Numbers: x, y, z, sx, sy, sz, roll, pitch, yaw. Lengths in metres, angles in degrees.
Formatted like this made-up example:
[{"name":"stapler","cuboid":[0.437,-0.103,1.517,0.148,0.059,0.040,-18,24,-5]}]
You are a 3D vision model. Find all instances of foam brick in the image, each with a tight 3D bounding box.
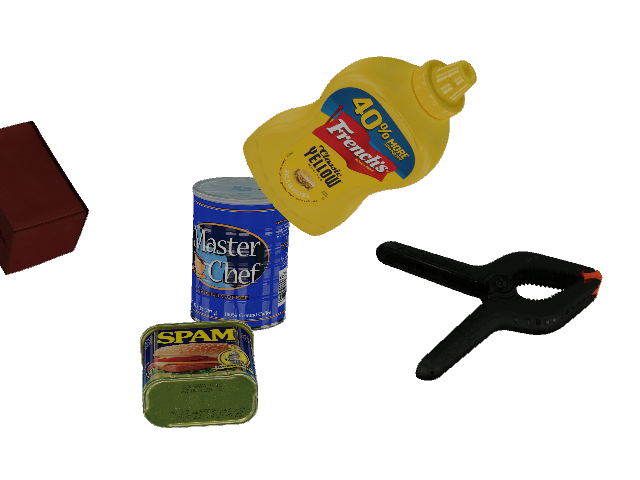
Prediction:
[{"name":"foam brick","cuboid":[-0.194,-0.027,0.688,0.051,0.078,0.053,-23,-22,-35]}]

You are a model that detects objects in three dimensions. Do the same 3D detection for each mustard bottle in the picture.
[{"name":"mustard bottle","cuboid":[0.035,-0.078,0.772,0.192,0.096,0.058,-29,13,41]}]

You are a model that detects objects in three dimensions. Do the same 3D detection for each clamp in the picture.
[{"name":"clamp","cuboid":[0.164,0.060,1.000,0.210,0.164,0.036,-2,-44,-4]}]

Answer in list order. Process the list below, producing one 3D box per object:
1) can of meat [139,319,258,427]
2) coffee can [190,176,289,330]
[{"name":"can of meat","cuboid":[-0.105,0.116,0.923,0.102,0.057,0.084,-3,27,-7]},{"name":"coffee can","cuboid":[-0.084,0.012,1.118,0.103,0.140,0.103,3,15,-1]}]
